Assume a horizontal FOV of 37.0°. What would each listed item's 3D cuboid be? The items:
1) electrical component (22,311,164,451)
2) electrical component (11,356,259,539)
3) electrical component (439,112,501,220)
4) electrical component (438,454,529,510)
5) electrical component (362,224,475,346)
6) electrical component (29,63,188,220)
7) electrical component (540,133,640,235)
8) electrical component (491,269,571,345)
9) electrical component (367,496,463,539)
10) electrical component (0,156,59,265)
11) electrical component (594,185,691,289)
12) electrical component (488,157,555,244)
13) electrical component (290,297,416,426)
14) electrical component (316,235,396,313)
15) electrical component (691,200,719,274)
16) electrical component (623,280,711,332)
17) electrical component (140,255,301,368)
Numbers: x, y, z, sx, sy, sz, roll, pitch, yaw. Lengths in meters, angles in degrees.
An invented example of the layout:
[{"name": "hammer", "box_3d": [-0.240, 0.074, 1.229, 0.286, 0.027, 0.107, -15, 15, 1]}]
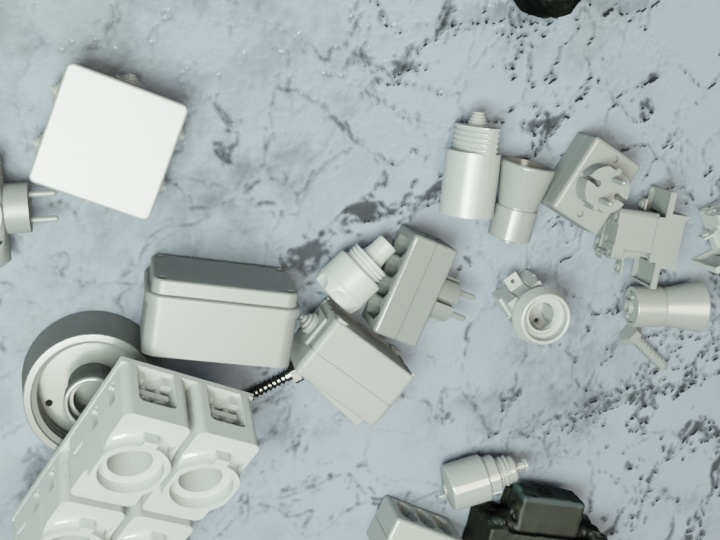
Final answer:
[{"name": "electrical component", "box_3d": [-0.201, 0.090, 0.810, 0.108, 0.060, 0.108, -3, 103, -12]}, {"name": "electrical component", "box_3d": [-0.166, 0.159, 0.785, 0.105, 0.060, 0.186, 21, 122, -31]}, {"name": "electrical component", "box_3d": [0.088, -0.083, 0.842, 0.043, 0.043, 0.081, 3, 102, -13]}, {"name": "electrical component", "box_3d": [0.104, 0.175, 0.907, 0.078, 0.040, 0.040, -15, 106, -9]}, {"name": "electrical component", "box_3d": [0.055, 0.018, 0.857, 0.076, 0.047, 0.083, 21, 97, -16]}, {"name": "electrical component", "box_3d": [-0.181, -0.094, 0.777, 0.100, 0.048, 0.099, 19, 98, -16]}, {"name": "electrical component", "box_3d": [0.188, -0.066, 0.851, 0.047, 0.076, 0.065, 31, 95, -17]}, {"name": "electrical component", "box_3d": [0.141, 0.033, 0.875, 0.048, 0.055, 0.066, -35, 108, -3]}, {"name": "electrical component", "box_3d": [0.038, 0.242, 0.905, 0.066, 0.047, 0.076, 24, 97, -17]}, {"name": "electrical component", "box_3d": [-0.259, -0.044, 0.774, 0.079, 0.044, 0.077, -4, 104, -12]}, {"name": "electrical component", "box_3d": [0.230, -0.029, 0.887, 0.064, 0.042, 0.081, 8, 100, -12]}, {"name": "electrical component", "box_3d": [0.126, -0.054, 0.860, 0.044, 0.044, 0.065, 9, 105, -14]}, {"name": "electrical component", "box_3d": [-0.016, 0.071, 0.845, 0.096, 0.061, 0.061, 38, 95, -18]}, {"name": "electrical component", "box_3d": [0.000, 0.000, 0.842, 0.062, 0.043, 0.043, -44, 108, 0]}, {"name": "electrical component", "box_3d": [0.321, -0.032, 0.907, 0.081, 0.042, 0.063, -26, 105, -6]}, {"name": "electrical component", "box_3d": [0.256, 0.031, 0.908, 0.065, 0.044, 0.044, 0, 103, -8]}, {"name": "electrical component", "box_3d": [-0.106, 0.030, 0.808, 0.113, 0.078, 0.057, 7, 104, -14]}]
